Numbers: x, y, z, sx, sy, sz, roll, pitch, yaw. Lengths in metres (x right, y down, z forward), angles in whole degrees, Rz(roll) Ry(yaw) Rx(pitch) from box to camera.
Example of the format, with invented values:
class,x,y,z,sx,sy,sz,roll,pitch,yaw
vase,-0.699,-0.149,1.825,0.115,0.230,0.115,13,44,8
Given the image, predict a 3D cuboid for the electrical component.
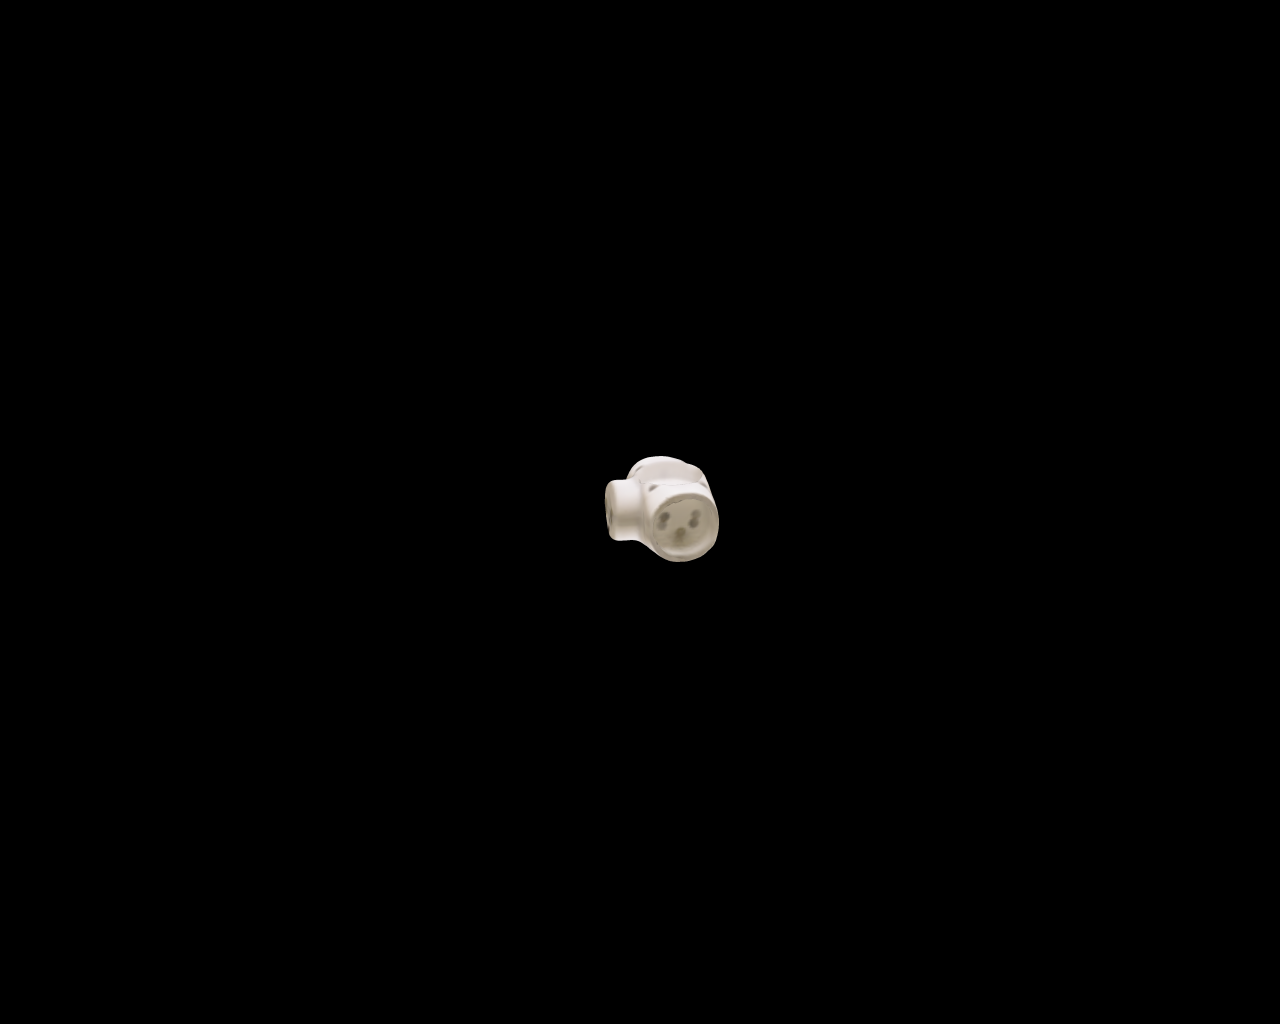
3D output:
class,x,y,z,sx,sy,sz,roll,pitch,yaw
electrical component,0.001,-0.003,0.650,0.079,0.044,0.077,-4,21,-11
